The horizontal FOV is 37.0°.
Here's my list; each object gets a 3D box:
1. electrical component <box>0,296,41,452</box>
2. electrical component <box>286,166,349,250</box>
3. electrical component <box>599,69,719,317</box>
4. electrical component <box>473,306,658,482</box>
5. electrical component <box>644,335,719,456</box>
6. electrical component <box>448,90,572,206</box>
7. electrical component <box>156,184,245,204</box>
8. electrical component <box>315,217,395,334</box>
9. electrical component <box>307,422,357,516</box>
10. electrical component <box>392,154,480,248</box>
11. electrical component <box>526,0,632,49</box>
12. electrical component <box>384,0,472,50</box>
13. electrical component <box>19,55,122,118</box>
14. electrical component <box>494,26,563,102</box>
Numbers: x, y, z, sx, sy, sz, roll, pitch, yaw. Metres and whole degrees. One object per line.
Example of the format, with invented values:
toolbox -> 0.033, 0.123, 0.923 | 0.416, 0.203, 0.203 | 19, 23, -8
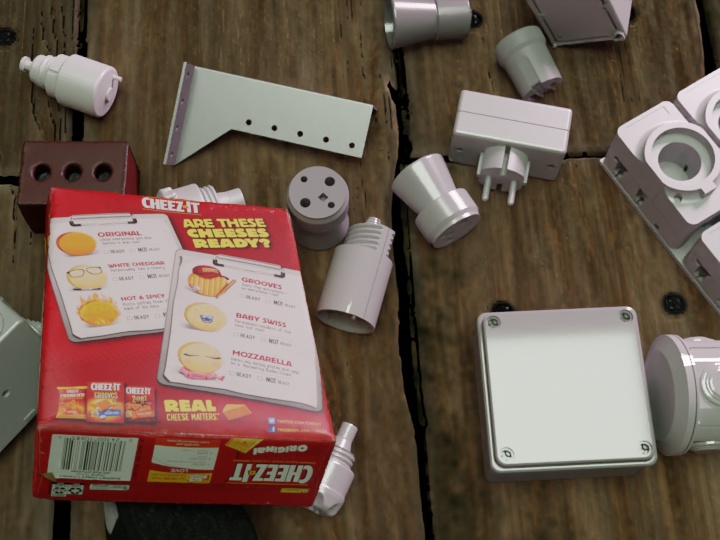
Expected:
electrical component -> -0.247, 0.069, 0.710 | 0.048, 0.099, 0.099 | 33, 72, 27
electrical component -> -0.030, -0.045, 0.776 | 0.045, 0.055, 0.045 | 0, 69, -1
electrical component -> 0.276, -0.045, 0.776 | 0.105, 0.060, 0.186 | -30, 72, -11
electrical component -> 0.135, 0.084, 0.727 | 0.109, 0.056, 0.108 | -3, 69, -1
electrical component -> 0.223, 0.083, 0.717 | 0.051, 0.080, 0.080 | 0, 69, -6
electrical component -> 0.108, -0.083, 0.796 | 0.083, 0.047, 0.075 | 11, 69, 4
electrical component -> -0.115, -0.042, 0.782 | 0.062, 0.048, 0.048 | -19, 70, -15
electrical component -> 0.000, 0.000, 0.766 | 0.043, 0.043, 0.081 | 14, 69, 5
electrical component -> -0.019, 0.131, 0.720 | 0.035, 0.035, 0.061 | 23, 68, 8
electrical component -> 0.056, -0.050, 0.785 | 0.045, 0.045, 0.055 | -29, 72, -11
electrical component -> 0.170, -0.217, 0.828 | 0.062, 0.096, 0.061 | 0, 66, 31
electrical component -> 0.055, -0.197, 0.845 | 0.065, 0.044, 0.044 | -6, 69, -8
electrical component -> -0.223, -0.145, 0.822 | 0.078, 0.040, 0.040 | 20, 70, 7
electrical component -> 0.131, -0.158, 0.831 | 0.040, 0.040, 0.046 | -23, 76, -9
